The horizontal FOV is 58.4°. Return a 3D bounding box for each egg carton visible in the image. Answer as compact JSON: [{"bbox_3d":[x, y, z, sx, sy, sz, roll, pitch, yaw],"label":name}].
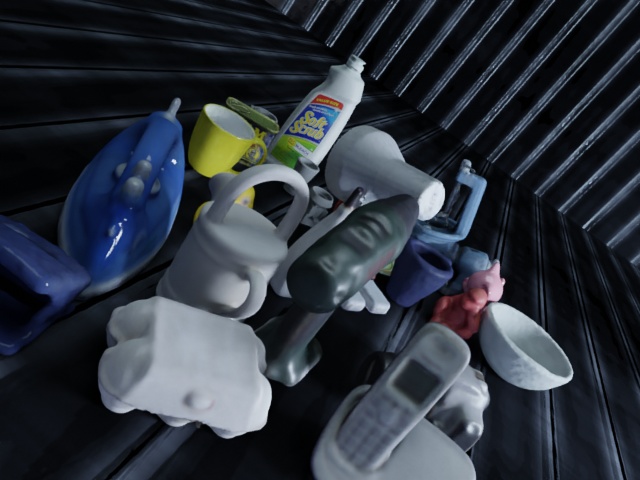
[{"bbox_3d":[-0.114,0.112,0.497,0.151,0.069,0.107,23,27,-26],"label":"egg carton"}]

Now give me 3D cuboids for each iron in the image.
[{"bbox_3d":[-0.198,-0.060,0.617,0.119,0.141,0.258,26,25,-19],"label":"iron"}]

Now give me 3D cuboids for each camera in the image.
[{"bbox_3d":[0.115,0.163,0.664,0.137,0.100,0.143,27,25,-18],"label":"camera"}]

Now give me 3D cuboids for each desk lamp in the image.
[{"bbox_3d":[0.076,-0.036,0.842,0.118,0.213,0.202,10,34,-44],"label":"desk lamp"}]

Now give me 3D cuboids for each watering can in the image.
[{"bbox_3d":[-0.087,-0.002,0.589,0.172,0.194,0.101,47,26,26],"label":"watering can"}]

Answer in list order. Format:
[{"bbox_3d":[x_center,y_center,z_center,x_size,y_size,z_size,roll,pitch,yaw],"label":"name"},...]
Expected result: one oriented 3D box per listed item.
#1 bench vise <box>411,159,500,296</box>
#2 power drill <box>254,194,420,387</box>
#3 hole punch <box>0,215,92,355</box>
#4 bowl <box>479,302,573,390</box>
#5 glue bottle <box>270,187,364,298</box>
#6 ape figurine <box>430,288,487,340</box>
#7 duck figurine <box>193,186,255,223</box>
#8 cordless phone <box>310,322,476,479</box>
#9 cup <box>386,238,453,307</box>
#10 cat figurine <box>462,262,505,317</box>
[{"bbox_3d":[0.248,-0.025,1.039,0.208,0.219,0.121,29,24,-13],"label":"bench vise"},{"bbox_3d":[0.014,0.048,0.611,0.075,0.208,0.230,39,24,9],"label":"power drill"},{"bbox_3d":[-0.250,0.018,0.466,0.108,0.091,0.101,35,24,-1],"label":"hole punch"},{"bbox_3d":[0.315,0.183,0.923,0.168,0.074,0.167,29,24,-14],"label":"bowl"},{"bbox_3d":[0.007,0.003,0.730,0.078,0.173,0.037,11,33,-43],"label":"glue bottle"},{"bbox_3d":[0.230,0.113,0.919,0.076,0.092,0.077,2,40,-51],"label":"ape figurine"},{"bbox_3d":[-0.116,-0.043,0.762,0.077,0.086,0.104,34,24,-2],"label":"duck figurine"},{"bbox_3d":[0.092,0.173,0.510,0.147,0.185,0.094,35,24,0],"label":"cordless phone"},{"bbox_3d":[0.157,0.059,0.919,0.118,0.095,0.091,5,38,-49],"label":"cup"},{"bbox_3d":[0.287,0.090,1.004,0.128,0.117,0.067,0,41,-52],"label":"cat figurine"}]
